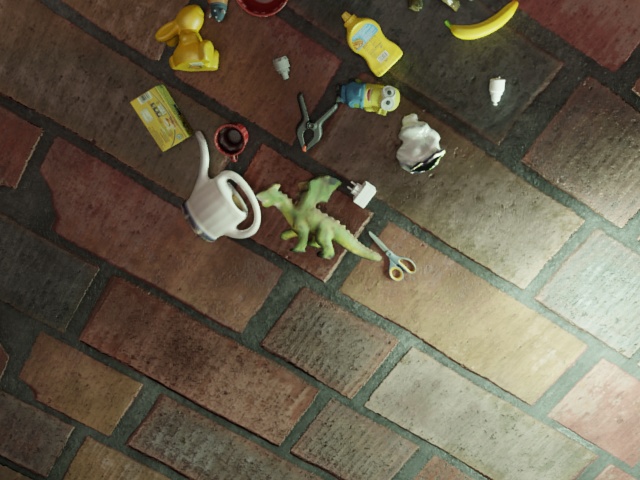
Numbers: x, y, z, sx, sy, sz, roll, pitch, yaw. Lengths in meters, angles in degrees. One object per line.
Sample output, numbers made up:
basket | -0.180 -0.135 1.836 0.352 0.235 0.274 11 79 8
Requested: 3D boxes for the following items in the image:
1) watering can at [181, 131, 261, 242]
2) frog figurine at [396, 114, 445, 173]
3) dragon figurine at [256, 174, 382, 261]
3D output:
watering can | -0.330 -0.139 1.569 0.223 0.105 0.347 -35 93 15
frog figurine | 0.278 -0.279 1.501 0.136 0.122 0.162 -35 69 23
dragon figurine | 0.005 -0.079 1.574 0.410 0.123 0.240 9 102 -2
